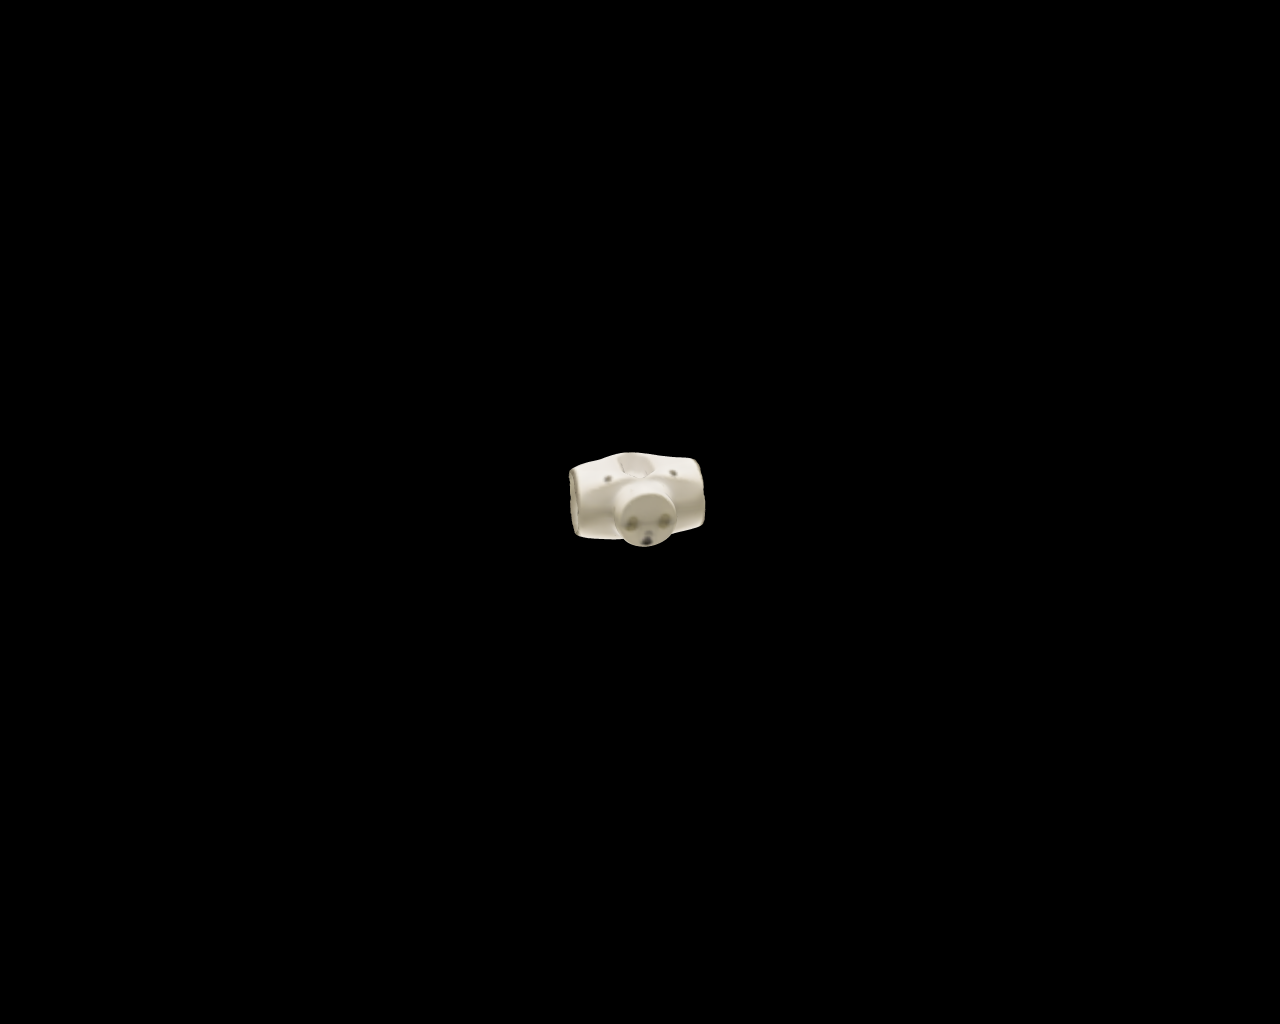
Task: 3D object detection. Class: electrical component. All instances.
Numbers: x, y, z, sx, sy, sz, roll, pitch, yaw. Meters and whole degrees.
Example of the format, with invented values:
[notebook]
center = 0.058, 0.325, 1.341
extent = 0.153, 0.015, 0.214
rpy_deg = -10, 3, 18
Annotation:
[electrical component]
center = 0.001, -0.003, 0.650
extent = 0.077, 0.043, 0.079
rpy_deg = -4, 24, -9
